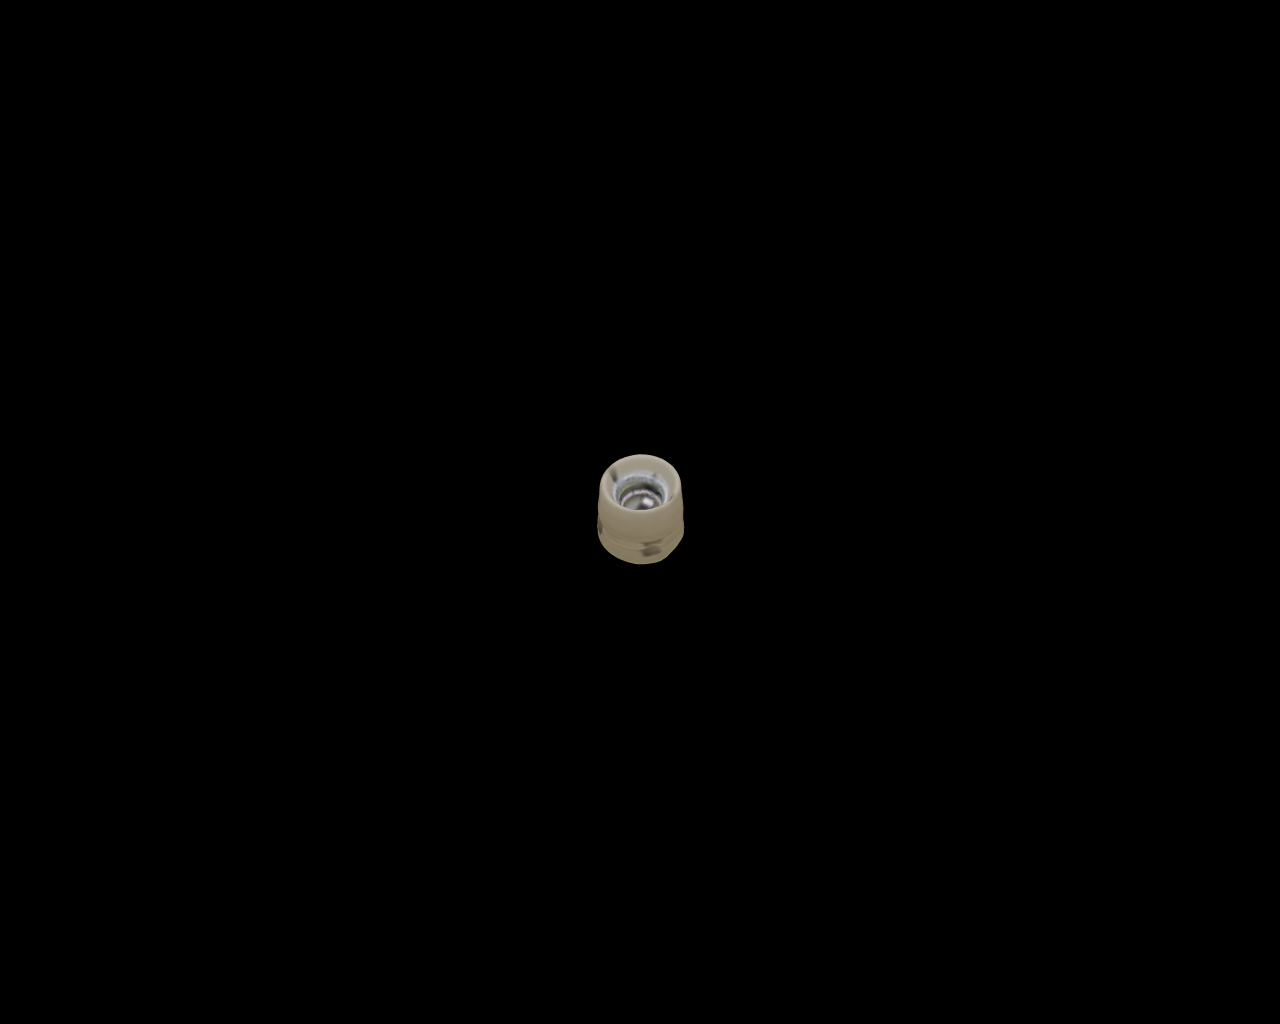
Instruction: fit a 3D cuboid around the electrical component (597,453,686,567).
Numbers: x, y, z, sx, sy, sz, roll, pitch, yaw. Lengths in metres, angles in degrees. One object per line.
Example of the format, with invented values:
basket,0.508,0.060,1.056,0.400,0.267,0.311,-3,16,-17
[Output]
electrical component,0.001,-0.003,0.650,0.055,0.055,0.047,0,-40,0
